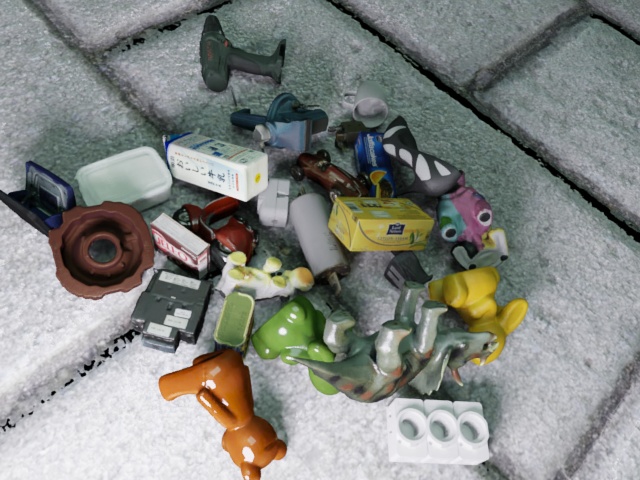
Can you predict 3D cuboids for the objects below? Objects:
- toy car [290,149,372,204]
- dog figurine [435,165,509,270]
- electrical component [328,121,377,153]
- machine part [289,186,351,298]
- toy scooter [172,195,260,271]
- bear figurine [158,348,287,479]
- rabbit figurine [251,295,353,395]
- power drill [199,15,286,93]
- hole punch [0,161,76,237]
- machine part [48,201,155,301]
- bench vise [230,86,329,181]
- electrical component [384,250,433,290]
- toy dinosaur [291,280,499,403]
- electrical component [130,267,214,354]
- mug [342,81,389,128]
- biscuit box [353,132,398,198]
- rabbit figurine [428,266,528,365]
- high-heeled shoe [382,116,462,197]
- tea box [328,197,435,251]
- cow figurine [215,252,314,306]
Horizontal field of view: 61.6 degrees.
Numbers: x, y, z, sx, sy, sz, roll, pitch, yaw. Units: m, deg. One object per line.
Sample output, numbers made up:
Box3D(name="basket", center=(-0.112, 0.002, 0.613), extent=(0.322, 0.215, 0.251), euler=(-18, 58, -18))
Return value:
Box3D(name="toy car", center=(0.021, -0.133, 1.100), extent=(0.089, 0.053, 0.202), euler=(-29, 41, -24))
Box3D(name="dog figurine", center=(0.292, -0.058, 1.106), extent=(0.108, 0.191, 0.219), euler=(-28, 32, 15))
Box3D(name="electrical component", center=(0.076, -0.233, 1.216), extent=(0.102, 0.045, 0.078), euler=(-10, 36, -18))
Box3D(name="machine part", center=(-0.002, -0.003, 1.035), extent=(0.079, 0.079, 0.243), euler=(-11, 60, -16))
Box3D(name="toy scooter", center=(-0.180, -0.027, 1.026), extent=(0.184, 0.075, 0.135), euler=(38, 59, 19))
Box3D(name="bear figurine", center=(-0.142, 0.272, 0.836), extent=(0.120, 0.132, 0.195), euler=(-26, 95, -59))
Box3D(name="rabbit figurine", center=(-0.006, 0.176, 0.897), extent=(0.170, 0.159, 0.121), euler=(50, 52, 4))
Box3D(name="power drill", center=(-0.186, -0.449, 1.285), extent=(0.207, 0.086, 0.232), euler=(7, 59, -9))
Box3D(name="hole punch", center=(-0.500, -0.066, 0.969), extent=(0.142, 0.115, 0.092), euler=(28, 65, 10))
Box3D(name="machine part", center=(-0.380, 0.019, 0.941), extent=(0.179, 0.056, 0.179), euler=(4, 78, -21))
Box3D(name="bench vise", center=(-0.105, -0.243, 1.137), extent=(0.241, 0.128, 0.223), euler=(19, 40, 29))
Box3D(name="electrical component", center=(0.156, 0.051, 1.031), extent=(0.048, 0.074, 0.119), euler=(-30, 72, -25))
Box3D(name="toy dinosaur", center=(0.104, 0.186, 0.836), extent=(0.405, 0.192, 0.131), euler=(-12, 23, -36))
Box3D(name="electrical component", center=(-0.257, 0.124, 0.927), extent=(0.115, 0.058, 0.134), euler=(15, 57, 2))
Box3D(name="mug", center=(0.106, -0.326, 1.262), extent=(0.110, 0.080, 0.107), euler=(6, 46, 0))
Box3D(name="biscuit box", center=(0.116, -0.131, 1.131), extent=(0.063, 0.059, 0.203), euler=(0, 64, -16))
Box3D(name="rabbit figurine", center=(0.294, 0.141, 0.994), extent=(0.162, 0.122, 0.173), euler=(-5, 73, -23))
Box3D(name="high-heeled shoe", center=(0.209, -0.187, 1.089), extent=(0.086, 0.145, 0.249), euler=(33, 47, -40))
Box3D(name="tea box", center=(0.113, -0.030, 0.999), extent=(0.169, 0.068, 0.098), euler=(1, 30, -27))
Box3D(name="cow figurine", center=(-0.099, 0.082, 0.968), extent=(0.167, 0.098, 0.068), euler=(11, 47, -23))
